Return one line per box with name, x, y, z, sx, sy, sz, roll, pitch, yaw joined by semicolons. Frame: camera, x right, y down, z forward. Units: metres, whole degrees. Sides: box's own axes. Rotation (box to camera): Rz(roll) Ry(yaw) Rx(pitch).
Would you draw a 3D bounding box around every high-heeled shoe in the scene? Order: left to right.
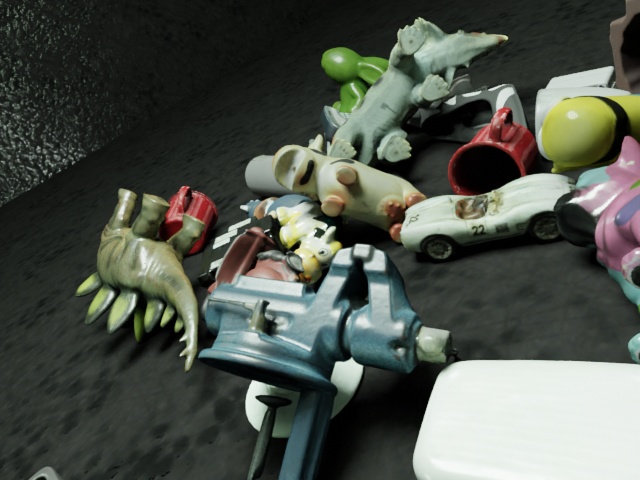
high-heeled shoe;0.222;-0.165;0.792;0.145;0.086;0.249;-21;22;19

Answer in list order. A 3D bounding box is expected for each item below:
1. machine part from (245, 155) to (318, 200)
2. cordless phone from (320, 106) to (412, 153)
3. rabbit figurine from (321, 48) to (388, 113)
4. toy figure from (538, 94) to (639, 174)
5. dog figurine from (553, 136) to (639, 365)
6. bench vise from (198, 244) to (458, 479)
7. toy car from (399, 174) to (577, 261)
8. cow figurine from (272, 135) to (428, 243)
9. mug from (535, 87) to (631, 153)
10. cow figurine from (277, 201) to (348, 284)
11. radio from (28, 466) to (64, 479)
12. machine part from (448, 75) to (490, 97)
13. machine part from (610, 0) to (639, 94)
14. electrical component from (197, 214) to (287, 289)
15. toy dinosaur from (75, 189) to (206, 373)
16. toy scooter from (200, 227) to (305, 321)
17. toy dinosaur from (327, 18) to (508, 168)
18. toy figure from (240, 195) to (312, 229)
machine part;-0.059;-0.111;0.947;0.079;0.079;0.243;-40;29;-25
cordless phone;0.096;-0.198;0.978;0.184;0.088;0.147;-7;27;-2
rabbit figurine;0.070;-0.301;1.065;0.159;0.170;0.121;-12;31;28
toy figure;0.315;-0.116;0.556;0.180;0.082;0.089;-2;-4;-10
dog figurine;0.293;-0.013;0.427;0.192;0.108;0.219;-13;27;27
bench vise;-0.011;0.124;0.436;0.224;0.128;0.240;9;69;16
toy car;0.188;-0.027;0.598;0.202;0.056;0.073;-13;29;26
cow figurine;0.032;-0.075;0.703;0.127;0.195;0.085;-99;29;-70
mug;0.326;-0.147;0.664;0.107;0.080;0.109;-1;32;28
cow figurine;-0.001;0.000;0.714;0.098;0.068;0.167;-17;28;-4
radio;-0.205;0.280;0.387;0.131;0.073;0.230;-42;30;-27
machine part;0.260;-0.255;0.962;0.084;0.039;0.139;-28;27;17
machine part;0.406;-0.203;0.593;0.056;0.179;0.179;-28;27;-6
electrical component;-0.109;0.020;0.781;0.115;0.058;0.134;-20;27;9
toy dinosaur;-0.248;0.041;0.763;0.472;0.105;0.198;16;80;56
toy scooter;-0.074;0.046;0.647;0.184;0.075;0.135;2;66;50
toy dinosaur;0.107;-0.196;0.847;0.404;0.131;0.192;-49;1;11
toy figure;-0.070;-0.042;0.857;0.155;0.064;0.057;0;75;50
